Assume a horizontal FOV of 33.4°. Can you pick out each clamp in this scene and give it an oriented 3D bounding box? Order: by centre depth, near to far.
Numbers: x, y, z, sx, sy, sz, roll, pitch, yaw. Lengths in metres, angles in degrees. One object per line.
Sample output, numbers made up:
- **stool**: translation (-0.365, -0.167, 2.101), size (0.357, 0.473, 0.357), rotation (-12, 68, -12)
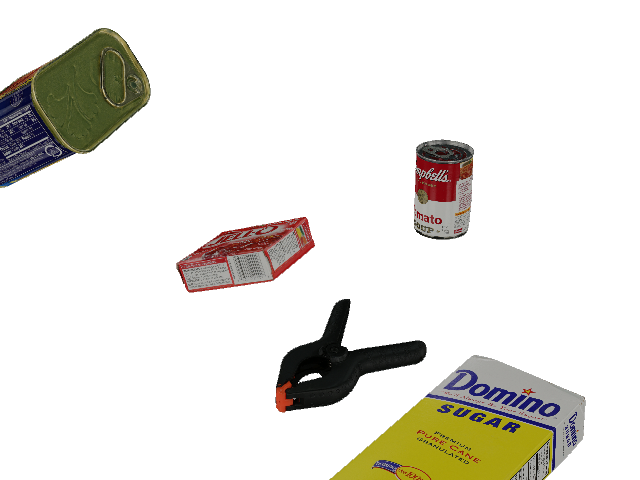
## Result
- **clamp**: translation (0.011, 0.118, 1.105), size (0.171, 0.039, 0.120), rotation (-21, 35, -32)

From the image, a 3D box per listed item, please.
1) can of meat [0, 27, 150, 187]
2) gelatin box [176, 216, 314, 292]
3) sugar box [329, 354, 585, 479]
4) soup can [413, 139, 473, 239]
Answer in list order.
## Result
- **can of meat**: translation (-0.173, -0.084, 0.687), size (0.084, 0.057, 0.102), rotation (-19, 22, 33)
- **gelatin box**: translation (-0.060, 0.011, 0.865), size (0.089, 0.030, 0.073), rotation (-9, 17, 31)
- **sugar box**: translation (0.091, 0.146, 0.704), size (0.093, 0.048, 0.175), rotation (20, 41, 36)
- **soup can**: translation (0.145, -0.061, 1.270), size (0.068, 0.102, 0.068), rotation (0, 27, 0)
